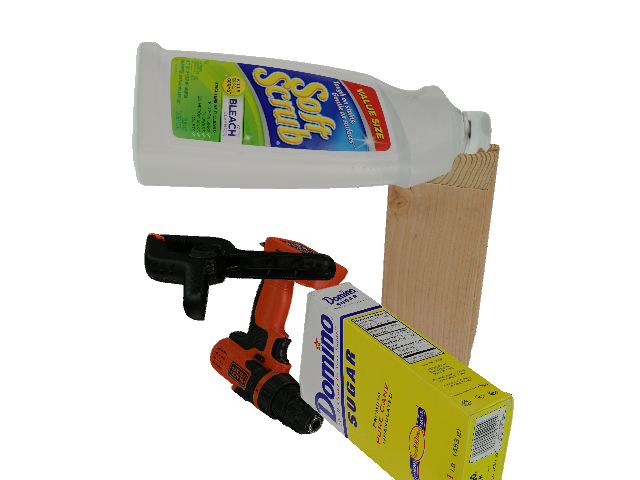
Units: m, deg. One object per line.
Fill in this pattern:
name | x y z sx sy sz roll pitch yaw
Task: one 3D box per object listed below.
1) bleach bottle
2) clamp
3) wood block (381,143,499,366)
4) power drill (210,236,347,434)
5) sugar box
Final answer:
bleach bottle | -0.005 -0.087 0.765 0.250 0.102 0.068 0 -23 -4
clamp | -0.113 0.027 1.025 0.210 0.036 0.164 13 22 42
wood block | 0.111 0.013 1.021 0.091 0.206 0.090 9 34 12
power drill | -0.038 0.103 1.198 0.057 0.188 0.185 13 12 -47
sugar box | 0.052 0.108 0.734 0.048 0.093 0.176 -14 31 -36
